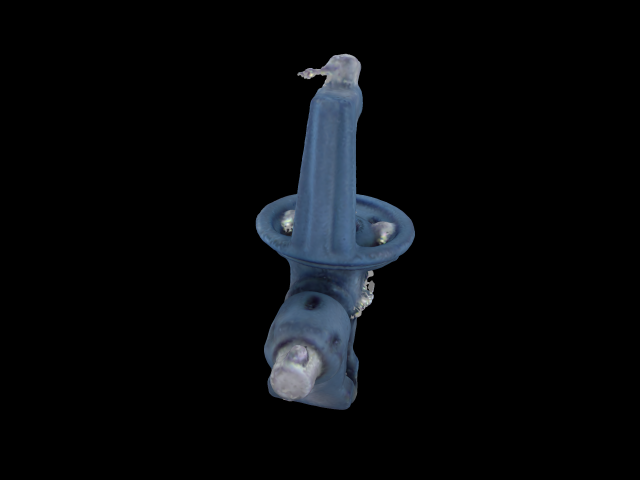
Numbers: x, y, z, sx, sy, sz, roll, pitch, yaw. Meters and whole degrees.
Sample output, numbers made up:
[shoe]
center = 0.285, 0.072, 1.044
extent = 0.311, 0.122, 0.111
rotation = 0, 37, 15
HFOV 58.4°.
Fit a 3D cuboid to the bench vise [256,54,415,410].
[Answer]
[bench vise]
center = 0.016, 0.001, 0.401
extent = 0.121, 0.220, 0.207
rotation = -4, 43, -4
